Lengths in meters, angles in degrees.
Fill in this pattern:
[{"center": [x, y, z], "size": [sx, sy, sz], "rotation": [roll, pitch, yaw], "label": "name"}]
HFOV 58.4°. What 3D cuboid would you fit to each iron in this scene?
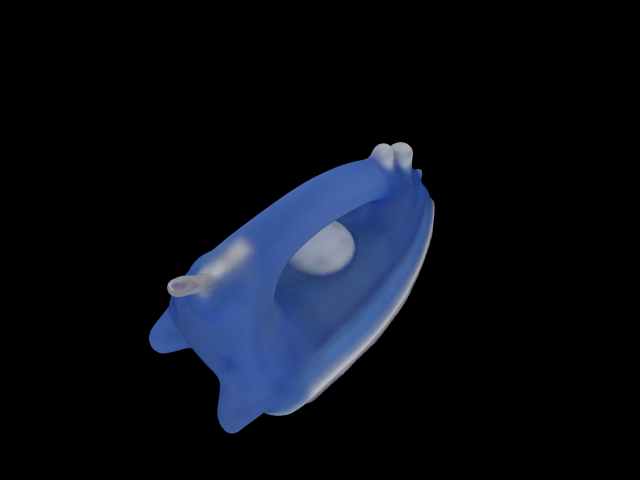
[{"center": [0.004, 0.001, 0.400], "size": [0.118, 0.141, 0.259], "rotation": [39, 63, 25], "label": "iron"}]
